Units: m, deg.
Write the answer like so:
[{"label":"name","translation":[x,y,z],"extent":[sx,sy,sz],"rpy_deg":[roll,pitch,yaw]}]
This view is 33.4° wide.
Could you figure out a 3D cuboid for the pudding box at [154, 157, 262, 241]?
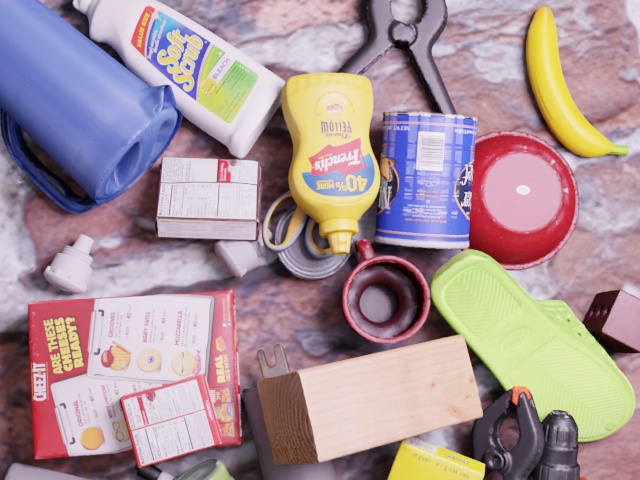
[{"label":"pudding box","translation":[-0.120,-0.045,1.156],"extent":[0.113,0.039,0.090],"rpy_deg":[1,53,-2]}]

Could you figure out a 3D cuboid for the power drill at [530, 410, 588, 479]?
[{"label":"power drill","translation":[0.316,0.276,1.142],"extent":[0.187,0.057,0.184],"rpy_deg":[4,97,-1]}]

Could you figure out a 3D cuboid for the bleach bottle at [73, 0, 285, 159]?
[{"label":"bleach bottle","translation":[-0.166,-0.198,1.180],"extent":[0.251,0.068,0.102],"rpy_deg":[32,80,3]}]

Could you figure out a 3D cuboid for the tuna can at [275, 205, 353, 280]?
[{"label":"tuna can","translation":[-0.008,0.001,1.178],"extent":[0.086,0.034,0.086],"rpy_deg":[0,83,-4]}]

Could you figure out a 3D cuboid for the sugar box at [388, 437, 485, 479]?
[{"label":"sugar box","translation":[0.099,0.302,1.115],"extent":[0.093,0.048,0.176],"rpy_deg":[20,96,8]}]

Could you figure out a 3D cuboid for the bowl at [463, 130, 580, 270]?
[{"label":"bowl","translation":[0.219,-0.049,1.190],"extent":[0.162,0.055,0.162],"rpy_deg":[1,83,-4]}]

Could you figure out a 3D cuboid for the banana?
[{"label":"banana","translation":[0.276,-0.170,1.220],"extent":[0.069,0.037,0.198],"rpy_deg":[-26,86,-25]}]

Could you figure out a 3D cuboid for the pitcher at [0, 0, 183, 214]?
[{"label":"pitcher","translation":[-0.282,-0.154,1.142],"extent":[0.243,0.145,0.149],"rpy_deg":[41,70,5]}]

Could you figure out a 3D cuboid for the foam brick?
[{"label":"foam brick","translation":[0.327,0.090,1.168],"extent":[0.051,0.078,0.053],"rpy_deg":[28,82,-2]}]

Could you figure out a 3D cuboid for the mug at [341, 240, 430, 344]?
[{"label":"mug","translation":[0.062,0.056,1.152],"extent":[0.093,0.081,0.117],"rpy_deg":[-22,85,-7]}]

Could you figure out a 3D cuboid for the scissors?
[{"label":"scissors","translation":[0.010,-0.065,1.164],"extent":[0.096,0.016,0.201],"rpy_deg":[32,77,1]}]

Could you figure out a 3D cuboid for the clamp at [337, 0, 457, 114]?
[{"label":"clamp","translation":[0.101,-0.224,1.213],"extent":[0.164,0.036,0.210],"rpy_deg":[18,86,-3]}]

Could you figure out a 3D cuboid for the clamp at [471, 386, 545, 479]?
[{"label":"clamp","translation":[0.198,0.242,1.123],"extent":[0.120,0.039,0.171],"rpy_deg":[26,100,24]}]

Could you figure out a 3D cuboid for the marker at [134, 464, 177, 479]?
[{"label":"marker","translation":[-0.145,0.271,1.143],"extent":[0.121,0.020,0.020],"rpy_deg":[29,82,0]}]

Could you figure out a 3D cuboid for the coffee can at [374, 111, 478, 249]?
[{"label":"coffee can","translation":[0.113,-0.064,1.148],"extent":[0.102,0.103,0.140],"rpy_deg":[3,94,-4]}]

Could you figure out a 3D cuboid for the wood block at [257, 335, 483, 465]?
[{"label":"wood block","translation":[0.052,0.162,1.091],"extent":[0.205,0.091,0.090],"rpy_deg":[-9,82,-32]}]

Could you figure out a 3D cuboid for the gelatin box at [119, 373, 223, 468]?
[{"label":"gelatin box","translation":[-0.150,0.181,1.076],"extent":[0.089,0.030,0.073],"rpy_deg":[-16,88,-4]}]

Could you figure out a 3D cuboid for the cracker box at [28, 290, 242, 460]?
[{"label":"cracker box","translation":[-0.193,0.141,1.131],"extent":[0.213,0.072,0.164],"rpy_deg":[-3,84,-4]}]

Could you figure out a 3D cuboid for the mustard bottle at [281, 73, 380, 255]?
[{"label":"mustard bottle","translation":[0.014,-0.079,1.129],"extent":[0.096,0.058,0.191],"rpy_deg":[-1,77,-15]}]
